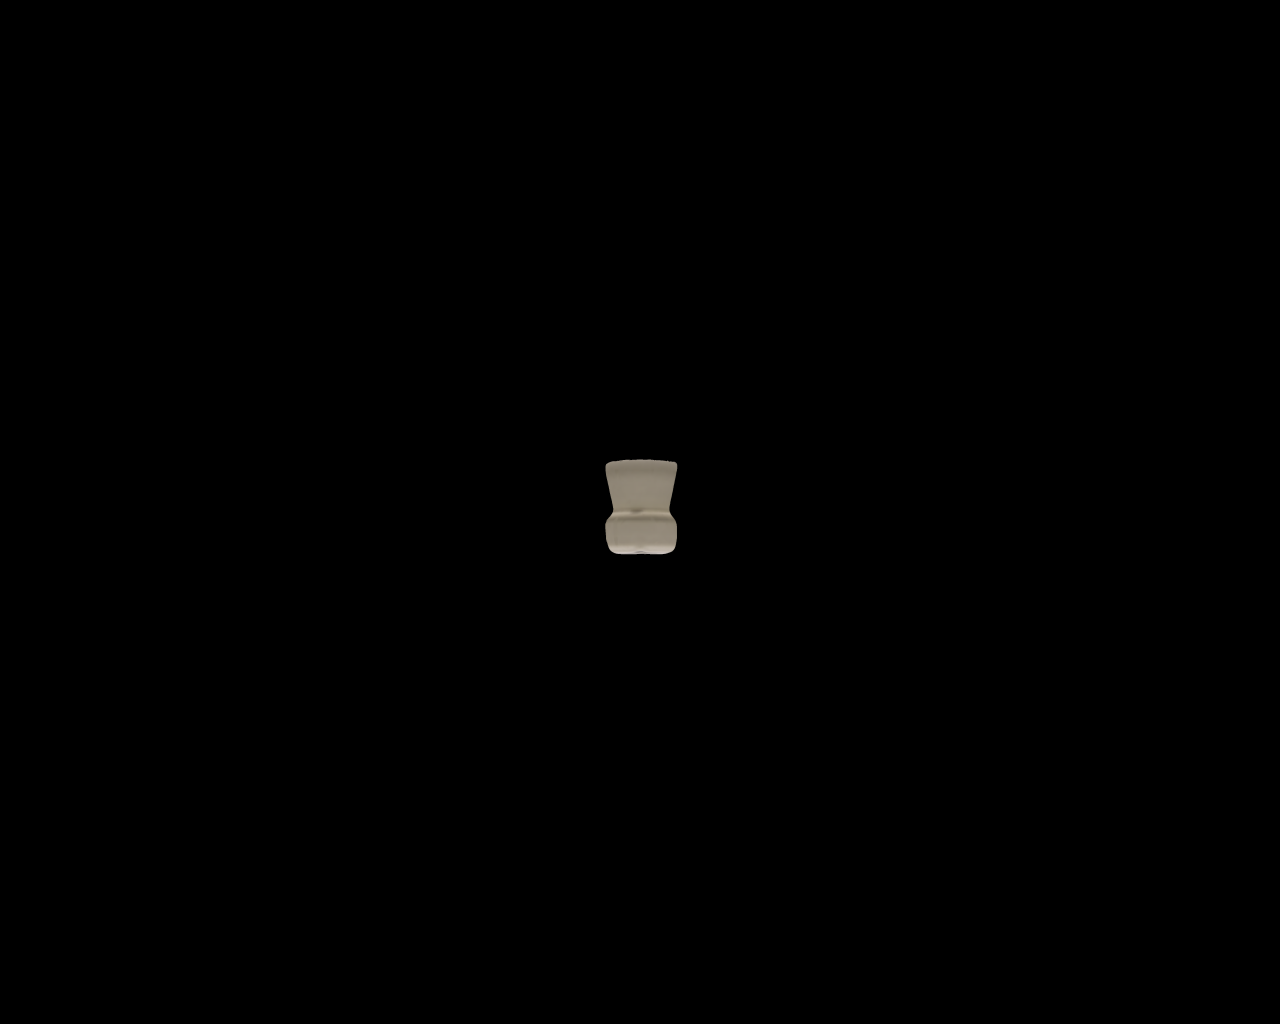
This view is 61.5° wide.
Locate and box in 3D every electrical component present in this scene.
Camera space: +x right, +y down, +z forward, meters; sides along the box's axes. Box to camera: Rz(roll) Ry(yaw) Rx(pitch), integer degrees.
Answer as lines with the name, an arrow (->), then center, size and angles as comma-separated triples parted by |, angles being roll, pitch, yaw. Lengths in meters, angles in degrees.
electrical component -> 0.001, -0.003, 0.650 | 0.045, 0.055, 0.045 | 0, -4, 0
